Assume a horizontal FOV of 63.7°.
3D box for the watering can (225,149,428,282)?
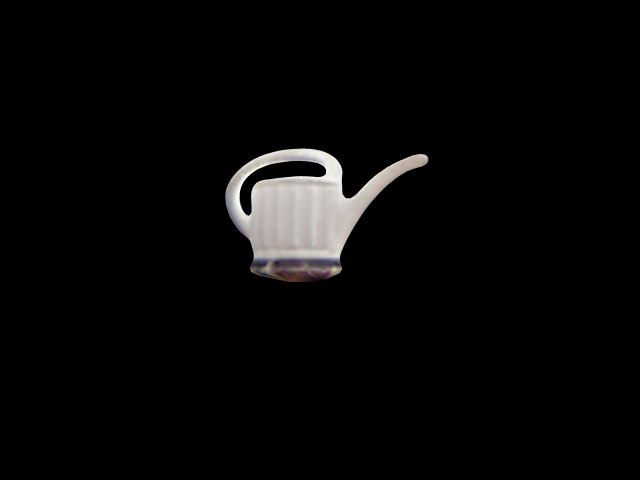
[{"bbox_3d":[0.003,-0.043,0.850,0.347,0.225,0.104,-1,-4,15],"label":"watering can"}]
